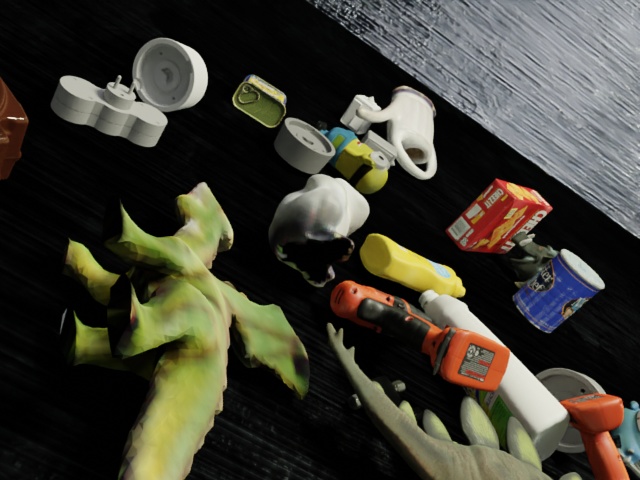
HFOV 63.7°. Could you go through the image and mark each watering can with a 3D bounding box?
[{"bbox_3d":[0.208,-0.296,1.301,0.103,0.229,0.343,-14,-35,37],"label":"watering can"}]

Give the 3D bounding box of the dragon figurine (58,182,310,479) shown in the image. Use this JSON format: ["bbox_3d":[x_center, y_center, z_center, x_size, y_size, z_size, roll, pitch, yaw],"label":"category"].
[{"bbox_3d":[-0.090,0.083,0.450,0.241,0.419,0.120,22,-59,-43],"label":"dragon figurine"}]

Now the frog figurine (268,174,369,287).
[{"bbox_3d":[0.002,-0.035,0.687,0.123,0.163,0.134,10,-43,6],"label":"frog figurine"}]
